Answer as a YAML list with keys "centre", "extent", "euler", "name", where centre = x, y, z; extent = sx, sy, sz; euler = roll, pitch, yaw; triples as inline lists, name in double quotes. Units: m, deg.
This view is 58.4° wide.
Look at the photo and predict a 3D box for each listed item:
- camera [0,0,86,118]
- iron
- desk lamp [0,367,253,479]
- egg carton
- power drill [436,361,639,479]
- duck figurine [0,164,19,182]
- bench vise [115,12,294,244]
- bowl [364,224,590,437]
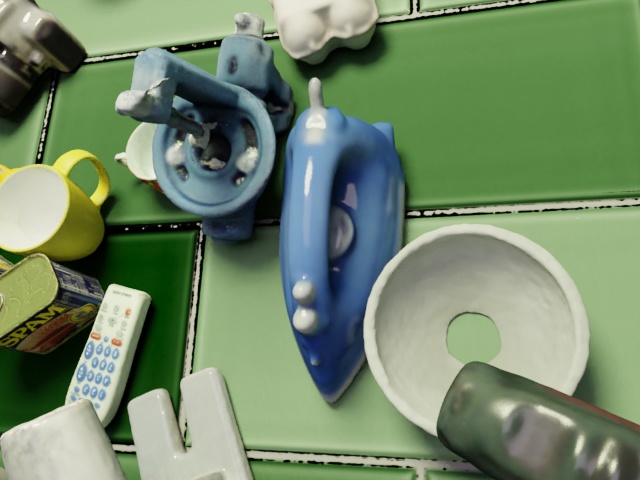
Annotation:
- centre: [-0.383, -0.227, 0.678]
  extent: [0.142, 0.101, 0.137]
  euler: [29, 82, 21]
  name: "camera"
- centre: [0.004, 0.002, 0.481]
  extent: [0.118, 0.142, 0.258]
  euler: [-1, 73, 15]
  name: "iron"
- centre: [-0.134, 0.198, 0.418]
  extent: [0.118, 0.214, 0.203]
  euler: [-24, 68, 7]
  name: "desk lamp"
- centre: [-0.001, -0.263, 0.605]
  extent: [0.107, 0.069, 0.150]
  euler: [-17, 69, 9]
  name: "egg carton"
- centre: [0.187, 0.149, 0.350]
  extent: [0.229, 0.209, 0.076]
  euler: [22, 80, 20]
  name: "power drill"
- centre: [-0.349, -0.053, 0.623]
  extent: [0.104, 0.086, 0.077]
  euler: [-4, 72, 14]
  name: "duck figurine"
- centre: [-0.104, -0.120, 0.506]
  extent: [0.121, 0.220, 0.207]
  euler: [-10, 71, 12]
  name: "bench vise"
- centre: [0.122, 0.077, 0.463]
  extent: [0.167, 0.075, 0.167]
  euler: [-4, 72, 14]
  name: "bowl"
